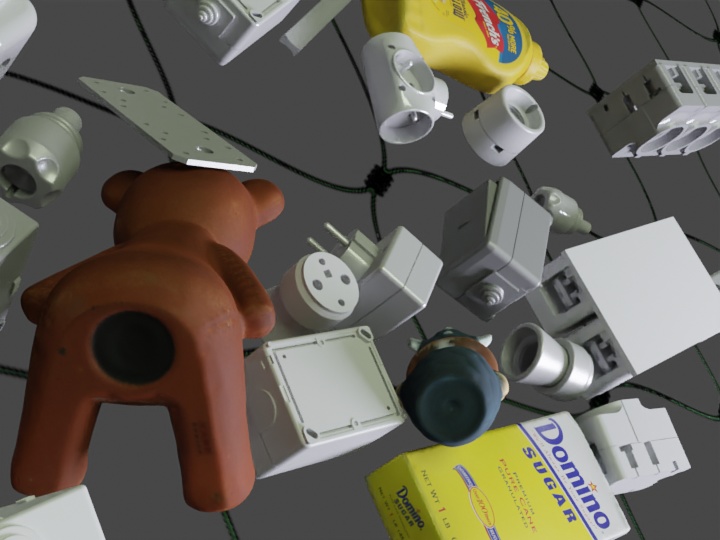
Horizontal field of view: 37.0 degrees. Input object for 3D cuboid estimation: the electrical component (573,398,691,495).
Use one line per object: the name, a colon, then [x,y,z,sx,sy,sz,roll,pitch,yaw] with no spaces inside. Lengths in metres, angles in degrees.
electrical component: [0.188,0.129,0.782,0.089,0.050,0.055,2,60,-42]

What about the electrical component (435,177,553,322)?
electrical component: [0.095,-0.013,0.790,0.061,0.062,0.096,37,42,-17]

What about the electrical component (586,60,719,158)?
electrical component: [0.313,-0.157,1.081,0.150,0.089,0.061,-8,68,-46]

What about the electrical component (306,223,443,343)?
electrical component: [0.000,0.000,0.688,0.077,0.066,0.047,41,41,-13]

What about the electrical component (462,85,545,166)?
electrical component: [0.122,-0.123,0.909,0.055,0.047,0.055,24,47,-29]

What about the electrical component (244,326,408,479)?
electrical component: [-0.024,0.075,0.613,0.096,0.061,0.061,-6,66,-46]

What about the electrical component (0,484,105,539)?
electrical component: [-0.155,0.126,0.424,0.100,0.100,0.048,-19,87,-49]

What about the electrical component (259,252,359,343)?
electrical component: [-0.033,0.020,0.650,0.045,0.055,0.045,24,47,-29]

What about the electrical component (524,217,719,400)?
electrical component: [0.219,0.029,0.878,0.186,0.060,0.105,-15,72,-48]

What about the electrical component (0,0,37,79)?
electrical component: [-0.229,-0.149,0.586,0.095,0.059,0.053,44,41,-10]

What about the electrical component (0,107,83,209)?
electrical component: [-0.174,-0.066,0.590,0.043,0.043,0.062,38,40,-16]

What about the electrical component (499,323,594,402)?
electrical component: [0.136,0.068,0.783,0.055,0.045,0.045,25,47,-29]

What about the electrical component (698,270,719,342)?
electrical component: [0.326,0.031,0.981,0.047,0.066,0.077,62,12,12]

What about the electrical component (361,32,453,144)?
electrical component: [0.043,-0.138,0.847,0.079,0.044,0.077,12,54,-37]

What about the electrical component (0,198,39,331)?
electrical component: [-0.192,0.014,0.472,0.048,0.099,0.099,34,42,-2]

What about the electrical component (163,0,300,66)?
electrical component: [-0.090,-0.190,0.753,0.061,0.061,0.096,46,46,-7]

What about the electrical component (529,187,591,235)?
electrical component: [0.171,-0.045,0.908,0.061,0.035,0.035,24,47,-33]
